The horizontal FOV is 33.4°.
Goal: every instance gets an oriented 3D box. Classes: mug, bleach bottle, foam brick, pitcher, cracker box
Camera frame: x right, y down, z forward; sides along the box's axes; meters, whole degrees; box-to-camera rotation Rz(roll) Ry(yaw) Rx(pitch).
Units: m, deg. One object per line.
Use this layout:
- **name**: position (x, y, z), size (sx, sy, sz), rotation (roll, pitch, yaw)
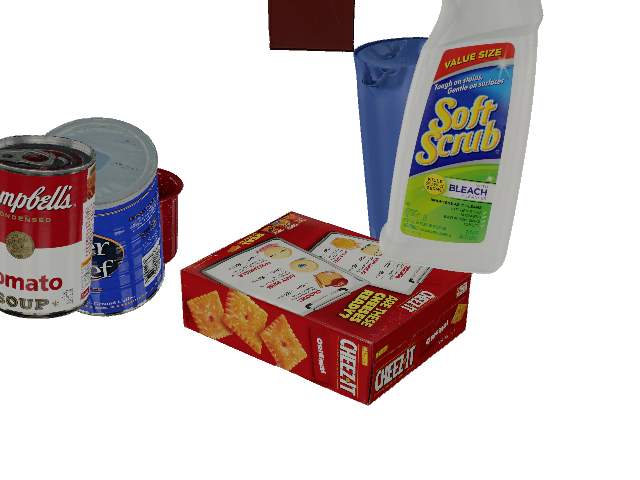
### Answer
- **mug**: position (-0.192, -0.028, 1.125), size (0.093, 0.081, 0.117), rotation (-1, 28, -9)
- **bleach bottle**: position (0.103, -0.103, 0.782), size (0.103, 0.251, 0.068), rotation (9, 26, 13)
- **foam brick**: position (-0.009, -0.200, 0.971), size (0.078, 0.051, 0.053), rotation (1, 16, -3)
- **pitcher**: position (0.115, -0.113, 1.250), size (0.149, 0.243, 0.145), rotation (-5, 24, -5)
- **cracker box**: position (0.005, 0.055, 0.977), size (0.214, 0.072, 0.163), rotation (19, 32, 33)

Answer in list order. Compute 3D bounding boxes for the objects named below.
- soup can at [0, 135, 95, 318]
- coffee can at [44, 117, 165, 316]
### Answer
- **soup can**: position (-0.181, -0.009, 0.687), size (0.068, 0.102, 0.068), rotation (6, 23, -3)
- **coffee can**: position (-0.186, -0.019, 0.906), size (0.102, 0.103, 0.140), rotation (0, -42, -5)
